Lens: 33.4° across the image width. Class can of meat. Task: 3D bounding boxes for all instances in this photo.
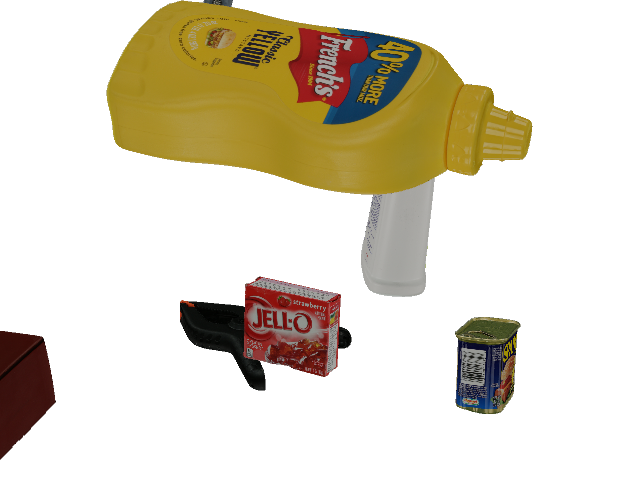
[{"bbox_3d":[0.183,0.136,1.173,0.057,0.084,0.102,5,10,21],"label":"can of meat"}]

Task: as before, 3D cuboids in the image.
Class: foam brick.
[{"bbox_3d":[-0.215,0.099,0.680,0.053,0.051,0.078,6,29,22],"label":"foam brick"}]

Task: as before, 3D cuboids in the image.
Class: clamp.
[{"bbox_3d":[-0.092,0.113,1.236,0.210,0.036,0.164,14,22,29],"label":"clamp"}]

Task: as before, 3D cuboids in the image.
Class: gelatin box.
[{"bbox_3d":[-0.027,0.078,0.977,0.089,0.073,0.030,11,19,25],"label":"gelatin box"}]

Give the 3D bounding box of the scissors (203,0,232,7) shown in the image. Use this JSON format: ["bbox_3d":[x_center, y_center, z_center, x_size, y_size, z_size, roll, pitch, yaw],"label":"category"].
[{"bbox_3d":[-0.053,-0.171,0.746,0.096,0.202,0.016,-3,-14,-5],"label":"scissors"}]

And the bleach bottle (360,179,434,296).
[{"bbox_3d":[0.090,-0.072,1.117,0.068,0.251,0.102,3,29,-7],"label":"bleach bottle"}]

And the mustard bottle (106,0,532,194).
[{"bbox_3d":[0.003,-0.065,0.505,0.192,0.058,0.096,13,42,16],"label":"mustard bottle"}]
